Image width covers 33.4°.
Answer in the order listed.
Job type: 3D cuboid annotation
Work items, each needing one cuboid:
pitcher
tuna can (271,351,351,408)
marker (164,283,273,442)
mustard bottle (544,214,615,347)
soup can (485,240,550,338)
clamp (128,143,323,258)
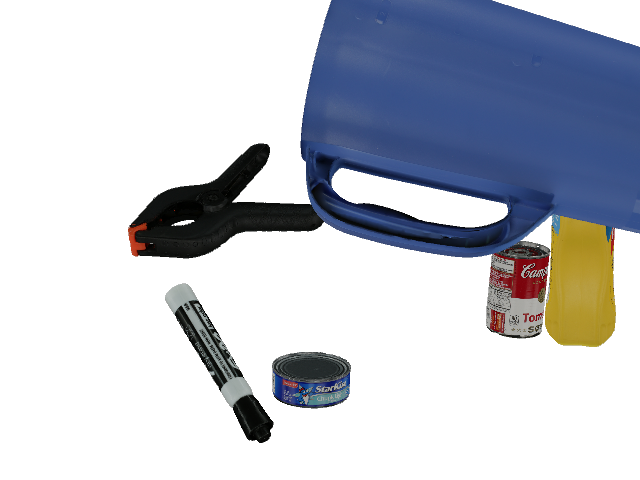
[{"bbox_3d":[0.112,-0.074,0.669,0.243,0.149,0.145,16,30,7],"label":"pitcher"},{"bbox_3d":[-0.010,0.151,1.156,0.086,0.034,0.086,1,14,-1],"label":"tuna can"},{"bbox_3d":[-0.064,0.077,0.675,0.020,0.121,0.020,-26,-31,-17],"label":"marker"},{"bbox_3d":[0.215,-0.017,0.872,0.058,0.192,0.096,2,18,16],"label":"mustard bottle"},{"bbox_3d":[0.234,0.058,1.269,0.068,0.102,0.068,2,15,-1],"label":"soup can"},{"bbox_3d":[-0.093,-0.034,0.958,0.171,0.039,0.120,-13,39,-16],"label":"clamp"}]
